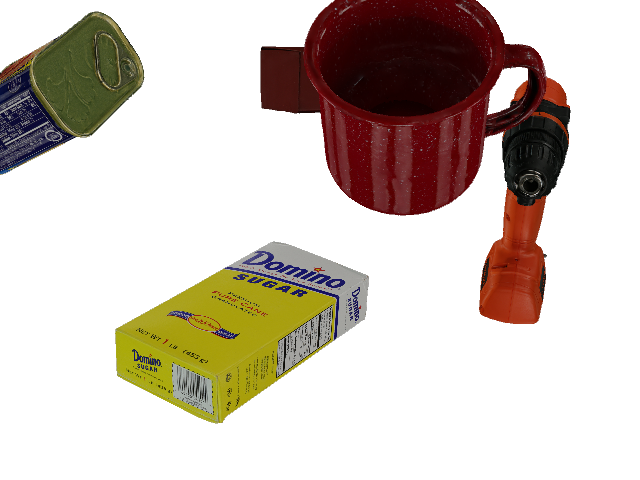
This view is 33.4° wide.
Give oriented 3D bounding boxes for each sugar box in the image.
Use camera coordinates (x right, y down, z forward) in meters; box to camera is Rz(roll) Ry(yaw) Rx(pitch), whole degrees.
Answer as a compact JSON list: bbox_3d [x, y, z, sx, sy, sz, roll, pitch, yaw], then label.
[{"bbox_3d":[-0.051,0.058,0.761,0.093,0.048,0.175,20,34,29],"label":"sugar box"}]

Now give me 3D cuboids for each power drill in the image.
[{"bbox_3d":[0.173,-0.026,0.898,0.057,0.188,0.184,11,31,11],"label":"power drill"}]

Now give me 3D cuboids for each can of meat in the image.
[{"bbox_3d":[-0.175,-0.093,0.686,0.084,0.057,0.102,-21,24,31],"label":"can of meat"}]

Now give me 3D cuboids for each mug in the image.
[{"bbox_3d":[0.053,-0.068,0.525,0.117,0.093,0.081,-11,-34,-3],"label":"mug"}]

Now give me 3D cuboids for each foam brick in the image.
[{"bbox_3d":[-0.005,-0.134,0.885,0.078,0.051,0.053,-7,16,-39],"label":"foam brick"}]
